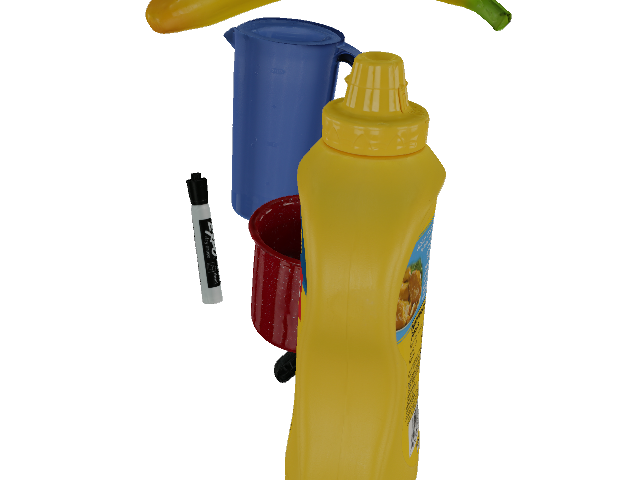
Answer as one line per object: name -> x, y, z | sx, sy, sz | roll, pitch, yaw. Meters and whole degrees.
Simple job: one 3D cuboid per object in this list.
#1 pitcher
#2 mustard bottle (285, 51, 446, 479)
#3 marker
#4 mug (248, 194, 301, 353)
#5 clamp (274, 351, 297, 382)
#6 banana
pitcher -> -0.038, -0.143, 1.309 | 0.144, 0.243, 0.149 | -6, 27, -26
mustard bottle -> 0.018, 0.019, 0.437 | 0.058, 0.192, 0.096 | 8, 25, 10
marker -> -0.107, -0.002, 0.978 | 0.020, 0.121, 0.020 | -6, 11, 1
mug -> 0.006, 0.027, 0.749 | 0.117, 0.081, 0.093 | 6, 32, -1
clamp -> 0.037, 0.093, 1.106 | 0.120, 0.171, 0.039 | 16, -40, 17
banana -> 0.004, -0.145, 0.580 | 0.197, 0.069, 0.037 | -4, -41, -8
